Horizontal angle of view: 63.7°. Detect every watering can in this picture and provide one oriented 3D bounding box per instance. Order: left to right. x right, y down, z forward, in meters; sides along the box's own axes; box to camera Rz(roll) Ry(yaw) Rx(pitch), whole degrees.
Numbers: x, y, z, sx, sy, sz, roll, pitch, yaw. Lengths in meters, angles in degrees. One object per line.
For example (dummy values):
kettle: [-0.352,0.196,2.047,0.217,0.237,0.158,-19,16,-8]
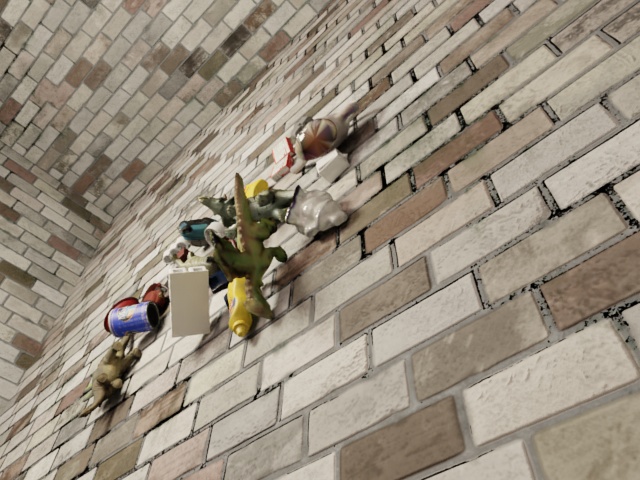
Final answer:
watering can: [-0.010,-0.298,1.611,0.342,0.104,0.228,-43,0,28]

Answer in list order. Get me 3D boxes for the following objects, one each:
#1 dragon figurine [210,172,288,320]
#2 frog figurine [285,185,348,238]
dragon figurine: [-0.199,0.009,1.316,0.121,0.413,0.243,-25,-7,16]
frog figurine: [0.004,-0.068,1.342,0.160,0.120,0.140,11,48,21]
